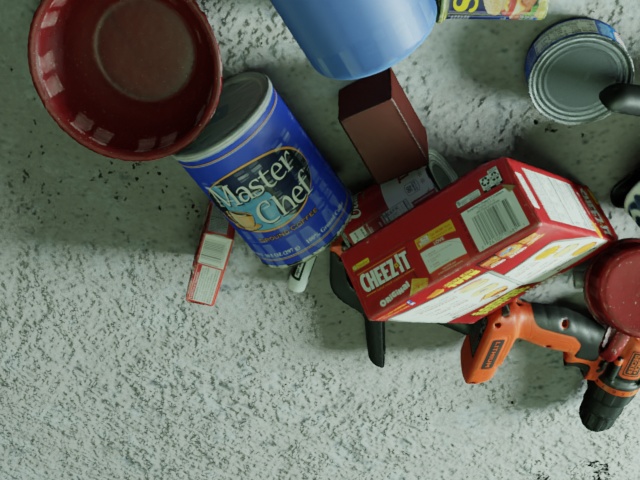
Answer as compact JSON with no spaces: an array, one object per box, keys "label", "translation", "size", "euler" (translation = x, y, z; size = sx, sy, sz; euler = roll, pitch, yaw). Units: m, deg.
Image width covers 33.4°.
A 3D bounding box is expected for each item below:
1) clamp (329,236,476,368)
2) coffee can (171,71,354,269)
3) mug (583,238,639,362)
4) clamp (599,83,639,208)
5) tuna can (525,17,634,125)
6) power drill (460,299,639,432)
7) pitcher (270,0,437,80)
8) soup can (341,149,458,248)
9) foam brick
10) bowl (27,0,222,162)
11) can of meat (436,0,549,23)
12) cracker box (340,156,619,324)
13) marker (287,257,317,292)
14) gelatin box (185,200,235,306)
[{"label":"clamp","translation":[0.073,0.053,1.044],"size":[0.120,0.039,0.171],"euler":[-21,126,17]},{"label":"coffee can","translation":[-0.049,-0.059,0.916],"size":[0.103,0.103,0.140],"euler":[-25,125,20]},{"label":"mug","translation":[0.281,0.055,0.955],"size":[0.093,0.081,0.117],"euler":[29,95,7]},{"label":"clamp","translation":[0.332,-0.105,0.889],"size":[0.210,0.036,0.164],"euler":[-20,146,15]},{"label":"tuna can","translation":[0.214,-0.140,0.885],"size":[0.086,0.033,0.086],"euler":[1,129,1]},{"label":"power drill","translation":[0.242,0.119,1.082],"size":[0.187,0.057,0.185],"euler":[7,126,-8]},{"label":"pitcher","translation":[0.002,-0.242,0.757],"size":[0.149,0.145,0.242],"euler":[0,138,35]},{"label":"soup can","translation":[0.073,-0.028,0.959],"size":[0.102,0.068,0.068],"euler":[-32,121,24]},{"label":"foam brick","translation":[0.054,-0.097,0.913],"size":[0.051,0.053,0.078],"euler":[-21,125,18]},{"label":"bowl","translation":[-0.150,-0.147,0.862],"size":[0.162,0.055,0.162],"euler":[5,114,10]},{"label":"can of meat","translation":[0.132,-0.217,0.812],"size":[0.084,0.057,0.102],"euler":[0,130,-2]},{"label":"cracker box","translation":[0.142,0.006,0.915],"size":[0.164,0.072,0.213],"euler":[-32,161,25]},{"label":"marker","translation":[-0.007,0.001,1.017],"size":[0.020,0.020,0.121],"euler":[14,128,-9]},{"label":"gelatin box","translation":[-0.100,0.006,0.990],"size":[0.030,0.073,0.089],"euler":[14,129,-8]}]
